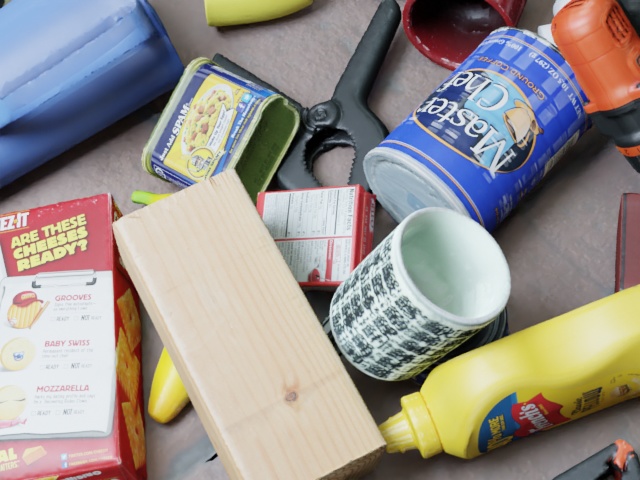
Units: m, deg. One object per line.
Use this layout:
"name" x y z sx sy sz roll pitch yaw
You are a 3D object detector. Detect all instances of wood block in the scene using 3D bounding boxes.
"wood block" -0.049 0.071 0.696 0.090 0.090 0.206 -25 70 -13

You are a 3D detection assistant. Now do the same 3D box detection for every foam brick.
"foam brick" 0.229 0.015 0.726 0.051 0.053 0.078 3 62 13

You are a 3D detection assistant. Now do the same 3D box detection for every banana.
"banana" -0.099 0.038 0.789 0.070 0.037 0.198 -23 55 19

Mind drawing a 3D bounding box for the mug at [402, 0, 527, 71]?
"mug" 0.126 -0.199 0.840 0.093 0.117 0.081 29 60 -7

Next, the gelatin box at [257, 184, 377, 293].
"gelatin box" -0.005 0.001 0.771 0.089 0.030 0.073 -3 75 29

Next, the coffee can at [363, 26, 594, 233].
"coffee can" 0.115 -0.070 0.769 0.103 0.103 0.140 37 72 27

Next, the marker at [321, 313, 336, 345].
"marker" 0.029 0.041 0.769 0.020 0.020 0.121 34 71 26

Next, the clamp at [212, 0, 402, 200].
"clamp" 0.012 -0.098 0.841 0.164 0.036 0.210 -24 59 6

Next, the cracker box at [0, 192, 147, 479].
"cracker box" -0.213 0.085 0.761 0.164 0.072 0.214 -11 57 3

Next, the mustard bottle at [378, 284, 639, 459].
"mustard bottle" 0.128 0.092 0.674 0.191 0.096 0.058 -20 59 -1

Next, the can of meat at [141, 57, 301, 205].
"can of meat" -0.075 -0.078 0.818 0.084 0.057 0.102 28 91 32

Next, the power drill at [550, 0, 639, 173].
"power drill" 0.252 -0.132 0.769 0.058 0.184 0.187 -14 32 46

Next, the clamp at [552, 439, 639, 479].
"clamp" 0.162 0.203 0.635 0.120 0.039 0.171 29 69 24

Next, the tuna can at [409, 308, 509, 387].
"tuna can" 0.087 0.059 0.738 0.086 0.033 0.086 -5 59 8

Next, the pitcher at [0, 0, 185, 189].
"pitcher" -0.235 -0.121 0.849 0.242 0.149 0.145 -35 66 -6
